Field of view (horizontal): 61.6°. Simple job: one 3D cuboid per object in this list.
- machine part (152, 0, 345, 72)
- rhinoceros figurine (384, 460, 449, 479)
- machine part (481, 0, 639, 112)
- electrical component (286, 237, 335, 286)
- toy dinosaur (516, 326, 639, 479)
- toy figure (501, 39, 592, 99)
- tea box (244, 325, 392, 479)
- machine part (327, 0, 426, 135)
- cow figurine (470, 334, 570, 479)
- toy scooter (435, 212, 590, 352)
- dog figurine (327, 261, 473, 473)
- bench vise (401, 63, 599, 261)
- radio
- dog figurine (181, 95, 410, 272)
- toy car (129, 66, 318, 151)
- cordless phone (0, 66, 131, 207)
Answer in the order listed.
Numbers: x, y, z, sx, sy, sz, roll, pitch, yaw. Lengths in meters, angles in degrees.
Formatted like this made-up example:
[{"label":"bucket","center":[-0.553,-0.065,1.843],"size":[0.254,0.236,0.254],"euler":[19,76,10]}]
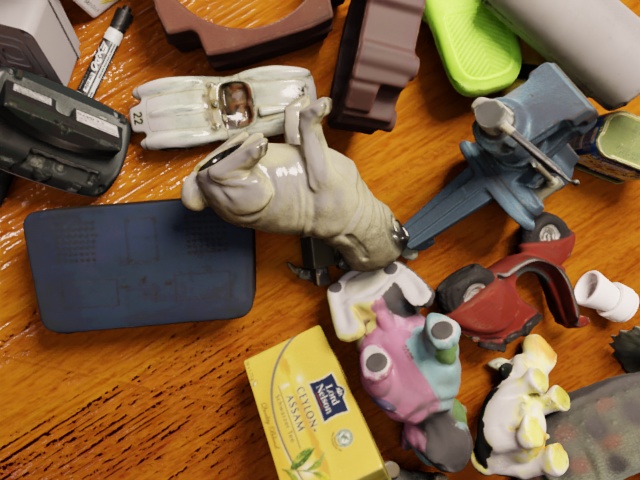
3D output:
[{"label":"machine part","center":[-0.080,-0.291,0.554],"size":[0.201,0.087,0.200],"euler":[-18,95,-1]},{"label":"rhinoceros figurine","center":[0.051,0.273,0.603],"size":[0.190,0.112,0.073],"euler":[20,77,-18]},{"label":"machine part","center":[0.242,-0.204,0.512],"size":[0.243,0.079,0.079],"euler":[40,91,0]},{"label":"electrical component","center":[0.000,-0.001,0.606],"size":[0.078,0.045,0.102],"euler":[-17,99,-31]},{"label":"toy dinosaur","center":[0.327,0.227,0.616],"size":[0.405,0.131,0.192],"euler":[-34,84,4]},{"label":"toy figure","center":[0.254,-0.214,0.588],"size":[0.089,0.082,0.180],"euler":[9,99,6]},{"label":"tea box","center":[-0.006,0.186,0.557],"size":[0.098,0.170,0.068],"euler":[-27,138,-3]},{"label":"machine part","center":[0.053,-0.188,0.532],"size":[0.056,0.179,0.179],"euler":[10,94,-9]},{"label":"cow figurine","center":[0.221,0.184,0.604],"size":[0.068,0.167,0.098],"euler":[44,131,-10]},{"label":"toy scooter","center":[0.230,0.067,0.611],"size":[0.184,0.075,0.135],"euler":[-35,93,-4]},{"label":"dog figurine","center":[0.099,0.149,0.600],"size":[0.108,0.192,0.219],"euler":[-27,130,-5]},{"label":"bench vise","center":[0.166,-0.056,0.550],"size":[0.240,0.223,0.129],"euler":[-40,73,25]},{"label":"radio","center":[-0.182,0.023,0.579],"size":[0.230,0.073,0.131],"euler":[-5,96,-3]},{"label":"dog figurine","center":[-0.018,-0.022,0.526],"size":[0.172,0.121,0.190],"euler":[-27,112,4]},{"label":"toy car","center":[-0.102,-0.141,0.578],"size":[0.202,0.056,0.073],"euler":[-8,95,-4]},{"label":"cordless phone","center":[-0.298,-0.073,0.564],"size":[0.146,0.089,0.184],"euler":[21,121,-36]}]
